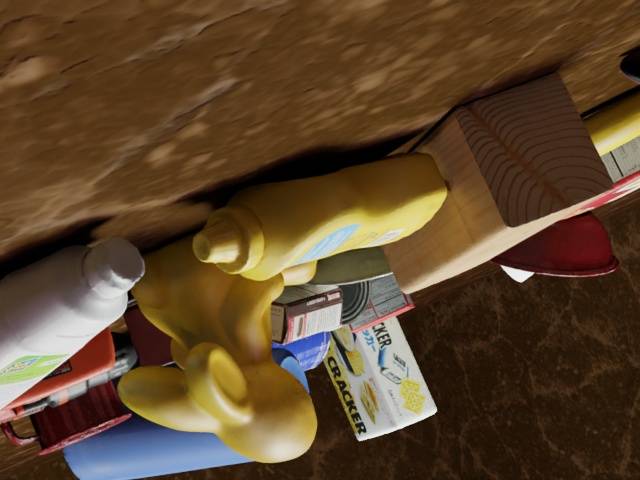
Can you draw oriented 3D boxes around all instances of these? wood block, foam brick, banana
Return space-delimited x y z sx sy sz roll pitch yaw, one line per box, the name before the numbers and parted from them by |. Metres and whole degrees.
wood block | 0.116 -0.034 0.803 0.090 0.091 0.206 -21 172 -19
foam brick | -0.130 0.074 0.887 0.051 0.053 0.078 -18 -179 -7
banana | 0.252 -0.100 0.988 0.198 0.037 0.069 -27 -164 35

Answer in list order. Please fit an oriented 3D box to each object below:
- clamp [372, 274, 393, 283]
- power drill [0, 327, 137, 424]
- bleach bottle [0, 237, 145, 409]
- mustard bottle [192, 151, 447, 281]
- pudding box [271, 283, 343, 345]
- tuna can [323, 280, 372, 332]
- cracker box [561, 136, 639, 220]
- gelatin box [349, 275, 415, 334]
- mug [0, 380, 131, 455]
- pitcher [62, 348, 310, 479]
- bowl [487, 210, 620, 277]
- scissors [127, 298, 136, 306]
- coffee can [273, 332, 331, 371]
clamp | 0.060 0.023 1.113 0.210 0.036 0.164 -21 160 34
power drill | -0.220 0.105 0.862 0.184 0.057 0.188 -20 171 -25
bleach bottle | -0.196 0.066 0.660 0.251 0.068 0.102 -31 171 30
mustard bottle | -0.007 -0.013 0.697 0.191 0.058 0.096 -16 172 -47
pudding box | -0.049 0.057 0.939 0.114 0.039 0.089 8 -167 34
tuna can | 0.005 0.043 1.012 0.085 0.086 0.034 -19 173 -33
cracker box | 0.341 -0.103 1.090 0.214 0.072 0.163 -31 171 36
gelatin box | 0.054 0.049 1.184 0.073 0.089 0.030 -26 172 16
mug | -0.246 0.151 1.001 0.117 0.081 0.093 -19 171 -32
pitcher | -0.134 0.181 1.116 0.243 0.145 0.149 -9 -157 20
bowl | 0.248 -0.009 1.168 0.162 0.055 0.162 3 -165 -1
scissors | -0.059 0.014 0.886 0.202 0.016 0.096 -24 172 4
coffee can | -0.068 0.118 1.235 0.103 0.103 0.140 -29 171 35
